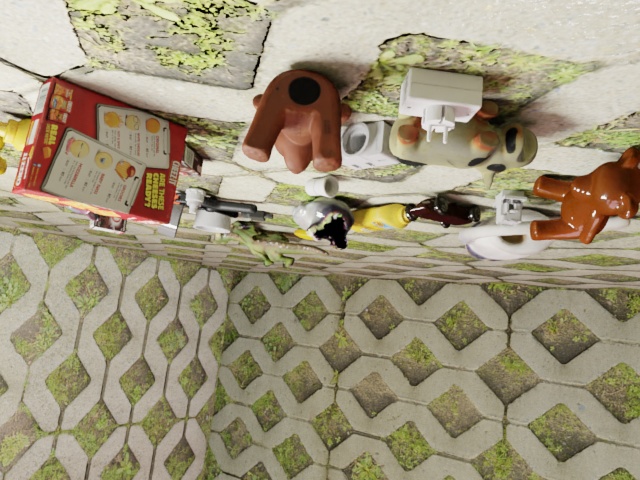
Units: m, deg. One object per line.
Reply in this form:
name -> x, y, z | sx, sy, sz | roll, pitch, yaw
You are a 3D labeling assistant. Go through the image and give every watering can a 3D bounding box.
watering can -> 0.469, -0.013, 1.142 | 0.348, 0.105, 0.222 | -3, 173, -5

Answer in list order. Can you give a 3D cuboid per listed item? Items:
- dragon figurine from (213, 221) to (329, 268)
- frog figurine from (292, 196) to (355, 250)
dragon figurine -> -0.193, 0.002, 1.727 | 0.409, 0.124, 0.240 | -1, 160, 35
frog figurine -> 0.004, -0.062, 1.240 | 0.137, 0.120, 0.162 | 2, -151, -25
